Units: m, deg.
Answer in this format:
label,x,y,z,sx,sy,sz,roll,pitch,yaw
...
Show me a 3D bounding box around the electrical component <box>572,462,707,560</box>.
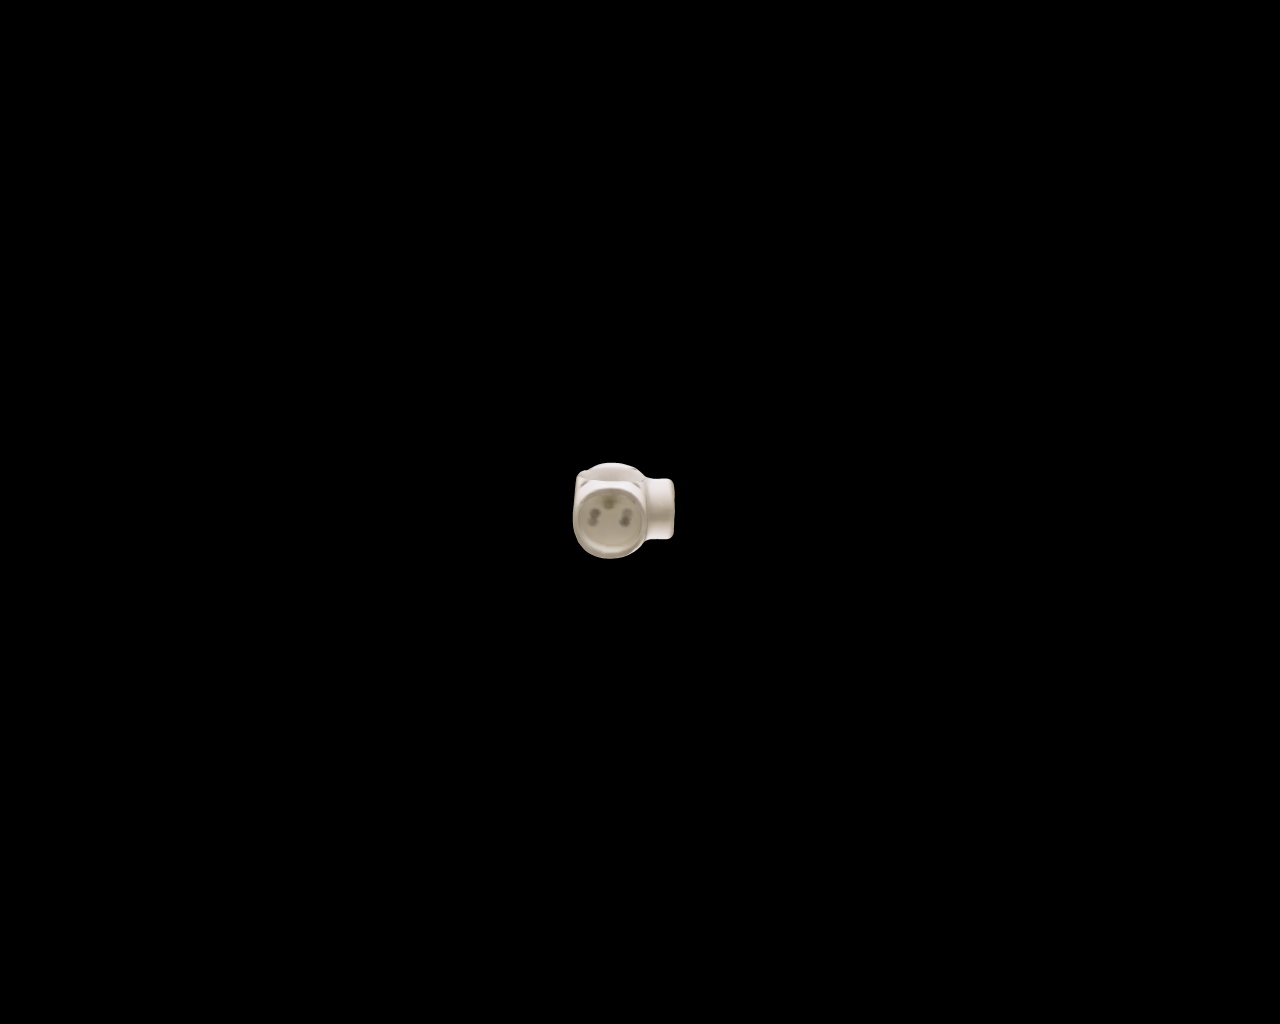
label,x,y,z,sx,sy,sz,roll,pitch,yaw
electrical component,0.001,-0.003,0.650,0.079,0.044,0.077,0,13,0
